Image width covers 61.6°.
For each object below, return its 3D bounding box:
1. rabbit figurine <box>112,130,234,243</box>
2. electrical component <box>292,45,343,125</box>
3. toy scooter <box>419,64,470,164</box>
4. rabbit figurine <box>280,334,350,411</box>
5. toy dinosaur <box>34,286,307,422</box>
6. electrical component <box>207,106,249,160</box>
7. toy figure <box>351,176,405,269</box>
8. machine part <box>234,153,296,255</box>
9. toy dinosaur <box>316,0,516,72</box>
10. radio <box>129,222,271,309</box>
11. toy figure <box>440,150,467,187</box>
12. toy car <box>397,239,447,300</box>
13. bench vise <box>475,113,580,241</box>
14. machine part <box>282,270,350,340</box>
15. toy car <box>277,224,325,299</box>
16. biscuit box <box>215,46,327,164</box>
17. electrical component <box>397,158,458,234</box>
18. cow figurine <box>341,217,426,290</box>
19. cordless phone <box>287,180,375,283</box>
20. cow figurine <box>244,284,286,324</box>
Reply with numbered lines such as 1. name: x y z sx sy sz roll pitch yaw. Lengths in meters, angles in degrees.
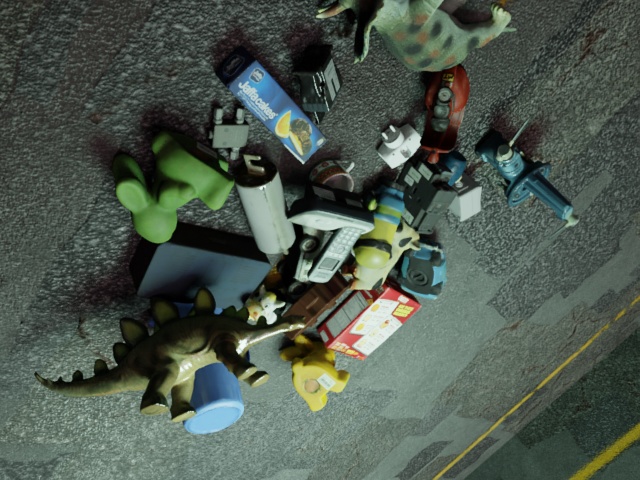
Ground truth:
1. rabbit figurine: -0.234 -0.069 0.813 0.159 0.121 0.170 26 110 -38
2. electrical component: 0.002 -0.233 0.838 0.119 0.048 0.075 70 36 -44
3. toy scooter: 0.217 -0.215 0.958 0.075 0.135 0.183 13 140 14
4. rabbit figurine: -0.017 0.301 1.297 0.162 0.173 0.122 35 111 0
5. toy dinosaur: -0.251 0.196 0.900 0.472 0.199 0.105 -19 145 -5
6. electrical component: -0.146 -0.168 0.850 0.063 0.021 0.094 -8 133 -27
7. toy figure: 0.117 -0.032 1.065 0.082 0.089 0.180 20 94 -2
8. machine part: -0.096 -0.056 0.949 0.079 0.079 0.242 -25 138 -10
9. toy dinosaur: 0.165 -0.329 0.834 0.404 0.131 0.192 13 133 -45
10. radio: -0.217 0.050 0.976 0.229 0.073 0.131 15 121 -39
11. toy figure: 0.250 -0.115 1.129 0.058 0.064 0.154 -43 166 -55
12. toy car: 0.247 0.052 1.259 0.103 0.109 0.161 -51 148 -45
13. bench vise: 0.443 -0.123 1.124 0.129 0.241 0.223 -40 154 1
14. machine part: -0.013 0.137 1.135 0.179 0.056 0.179 -42 171 -8
15. toy car: -0.039 0.030 1.068 0.056 0.074 0.201 -6 132 -27
16. biscuit box: -0.071 -0.204 0.834 0.059 0.063 0.202 -43 139 8
17. electrical component: 0.208 -0.096 1.077 0.058 0.115 0.134 1 130 -36
18. cow figurine: 0.143 0.026 1.176 0.127 0.086 0.194 12 120 -32
19. cordless phone: -0.002 -0.003 0.965 0.146 0.089 0.184 12 123 -30
20. cow figurine: -0.104 0.132 1.085 0.098 0.068 0.167 -46 174 -11
